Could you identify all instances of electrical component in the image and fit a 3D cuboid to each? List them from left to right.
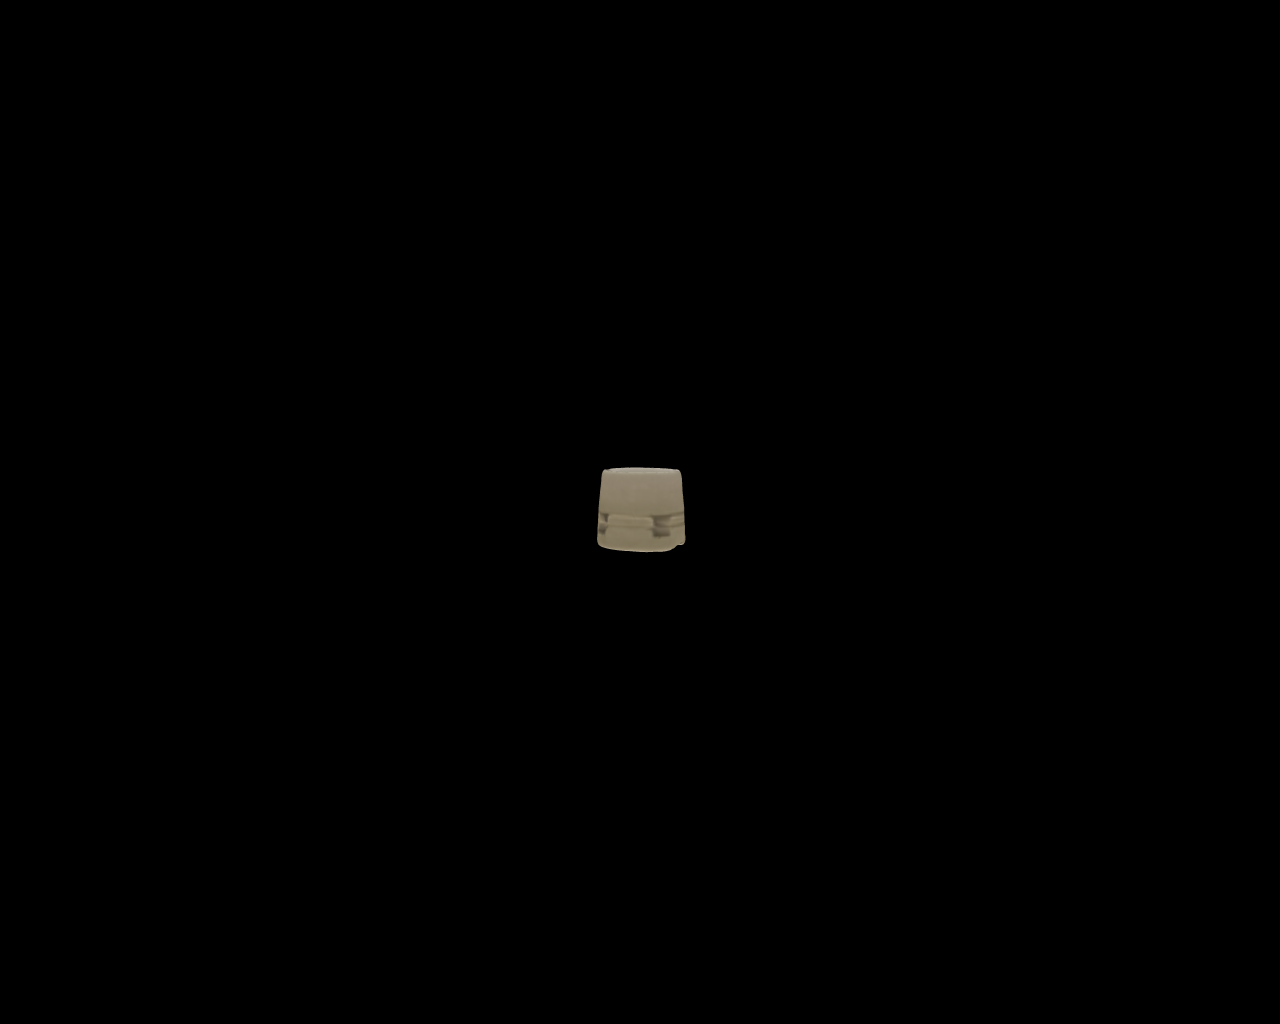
[{"bbox_3d":[0.001,-0.003,0.650,0.055,0.047,0.055,0,5,0],"label":"electrical component"}]
